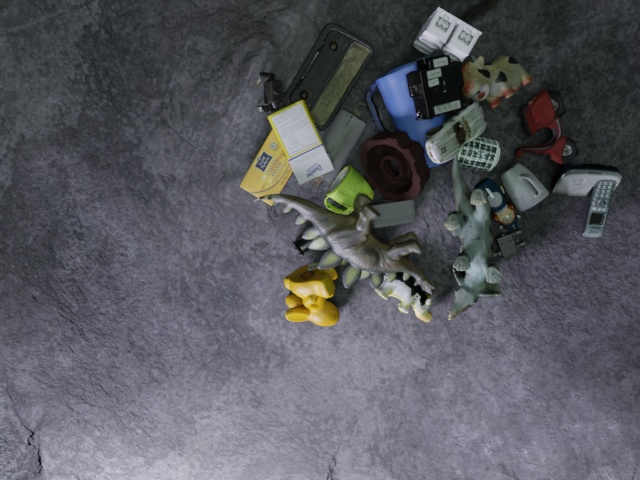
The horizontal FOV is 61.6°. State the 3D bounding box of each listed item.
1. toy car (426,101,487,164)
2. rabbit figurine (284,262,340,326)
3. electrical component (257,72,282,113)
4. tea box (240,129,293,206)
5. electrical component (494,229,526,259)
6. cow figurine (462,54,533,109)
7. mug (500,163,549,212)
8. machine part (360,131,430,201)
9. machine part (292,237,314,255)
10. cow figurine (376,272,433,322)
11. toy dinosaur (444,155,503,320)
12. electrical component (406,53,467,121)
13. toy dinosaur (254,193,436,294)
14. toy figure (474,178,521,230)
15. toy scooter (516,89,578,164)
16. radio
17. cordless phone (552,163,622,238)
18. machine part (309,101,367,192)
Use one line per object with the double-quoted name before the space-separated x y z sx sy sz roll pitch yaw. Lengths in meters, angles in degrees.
"toy car" 0.313 -0.246 1.218 0.202 0.056 0.073 -40 114 -25
"rabbit figurine" -0.014 0.157 1.376 0.162 0.122 0.173 -22 119 8
"electrical component" -0.125 -0.352 1.296 0.045 0.078 0.102 -6 108 -22
"tea box" -0.113 -0.182 1.328 0.098 0.068 0.169 30 102 -5
"electrical component" 0.478 0.011 1.377 0.094 0.021 0.063 -23 102 8
"cow figurine" 0.391 -0.372 1.231 0.195 0.085 0.127 -34 86 -36
"mug" 0.495 -0.133 1.309 0.081 0.109 0.107 -38 87 1
"machine part" 0.179 -0.177 1.278 0.056 0.179 0.179 -38 101 -33
"machine part" -0.003 -0.004 1.378 0.139 0.039 0.084 -24 105 4
"cow figurine" 0.233 0.138 1.390 0.167 0.068 0.098 32 95 -6
"toy dinosaur" 0.374 -0.007 1.319 0.131 0.192 0.404 -3 87 14
"electrical component" 0.255 -0.337 1.175 0.115 0.058 0.134 -17 105 -23
"toy dinosaur" 0.072 -0.004 1.266 0.471 0.105 0.198 37 105 -4
"toy figure" 0.446 -0.083 1.344 0.064 0.058 0.154 -31 103 41
"toy scooter" 0.530 -0.262 1.295 0.135 0.075 0.183 -16 93 23
"radio" 0.017 -0.387 1.280 0.131 0.073 0.229 32 100 -5
"cordless phone" 0.646 -0.097 1.325 0.147 0.089 0.184 3 106 0
"machine part" 0.041 -0.229 1.311 0.079 0.079 0.243 29 101 -5
